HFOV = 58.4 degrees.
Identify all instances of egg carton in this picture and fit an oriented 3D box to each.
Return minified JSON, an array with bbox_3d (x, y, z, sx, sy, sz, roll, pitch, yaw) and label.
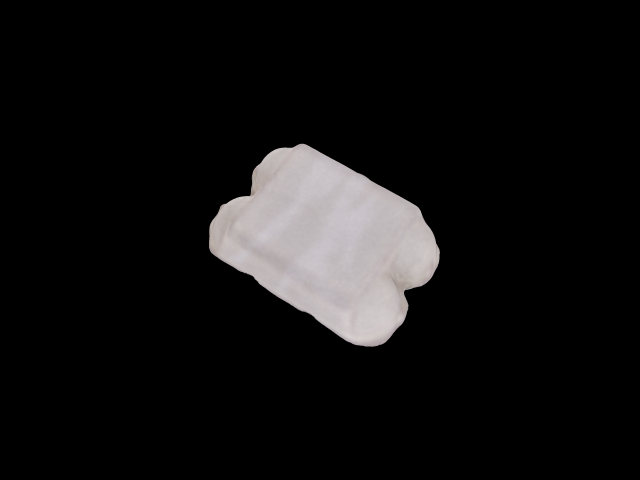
[{"bbox_3d":[0.004,0.001,0.400,0.150,0.069,0.107,30,67,14],"label":"egg carton"}]
